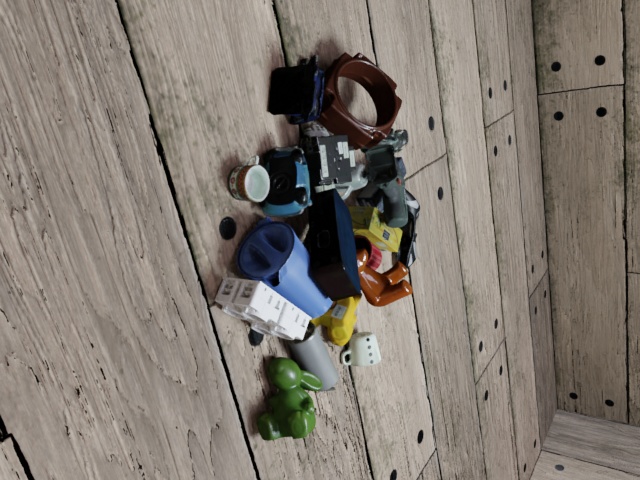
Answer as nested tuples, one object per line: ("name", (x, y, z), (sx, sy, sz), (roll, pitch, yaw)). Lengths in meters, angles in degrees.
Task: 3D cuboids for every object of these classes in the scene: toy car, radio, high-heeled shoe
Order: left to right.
("toy car", (-0.072, -0.119, 1.175), (0.103, 0.109, 0.161), (50, 38, -72))
("toy car", (-0.003, -0.174, 1.286), (0.073, 0.056, 0.201), (-17, 106, -51))
("radio", (0.029, 0.006, 1.189), (0.131, 0.073, 0.230), (53, 25, -52))
("high-heeled shoe", (0.244, -0.030, 1.602), (0.145, 0.086, 0.248), (-58, 138, -32))

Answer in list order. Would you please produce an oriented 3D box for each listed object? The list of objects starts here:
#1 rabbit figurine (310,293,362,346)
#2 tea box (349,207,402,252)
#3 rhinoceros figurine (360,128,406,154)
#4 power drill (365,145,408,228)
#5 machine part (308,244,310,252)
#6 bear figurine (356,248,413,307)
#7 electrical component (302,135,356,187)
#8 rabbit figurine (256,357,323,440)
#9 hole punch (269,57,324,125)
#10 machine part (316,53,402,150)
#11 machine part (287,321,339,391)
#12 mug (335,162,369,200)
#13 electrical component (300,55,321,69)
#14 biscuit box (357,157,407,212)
("rabbit figurine", (0.039, 0.191, 1.346), (0.173, 0.122, 0.162), (73, 30, -46))
("tea box", (0.141, -0.028, 1.455), (0.169, 0.098, 0.068), (36, 65, -50))
("rhinoceros figurine", (0.154, -0.273, 1.446), (0.190, 0.112, 0.073), (-3, 93, -45))
("power drill", (0.172, -0.160, 1.376), (0.207, 0.086, 0.232), (60, 25, -65))
("machine part", (-0.003, -0.004, 1.316), (0.084, 0.039, 0.139), (53, 50, -51))
("bear figurine", (0.116, 0.069, 1.308), (0.195, 0.132, 0.120), (49, 20, -22))
("electrical component", (0.024, -0.182, 1.232), (0.134, 0.058, 0.114), (-12, 101, -45))
("rabbit figurine", (-0.059, 0.342, 1.202), (0.159, 0.121, 0.170), (0, 78, -57))
("hole punch", (-0.040, -0.317, 1.187), (0.092, 0.116, 0.142), (18, 78, -61))
("machine part", (0.094, -0.340, 1.317), (0.201, 0.087, 0.201), (34, 62, -17))
("machine part", (-0.018, 0.278, 1.279), (0.079, 0.079, 0.242), (-51, 131, -38))
("mug", (0.062, -0.150, 1.333), (0.080, 0.107, 0.109), (42, 57, -44))
("electrical component", (-0.025, -0.399, 1.271), (0.063, 0.021, 0.094), (19, 78, -52))
("biscuit box", (0.179, -0.156, 1.528), (0.203, 0.059, 0.062), (-53, 130, -36))
